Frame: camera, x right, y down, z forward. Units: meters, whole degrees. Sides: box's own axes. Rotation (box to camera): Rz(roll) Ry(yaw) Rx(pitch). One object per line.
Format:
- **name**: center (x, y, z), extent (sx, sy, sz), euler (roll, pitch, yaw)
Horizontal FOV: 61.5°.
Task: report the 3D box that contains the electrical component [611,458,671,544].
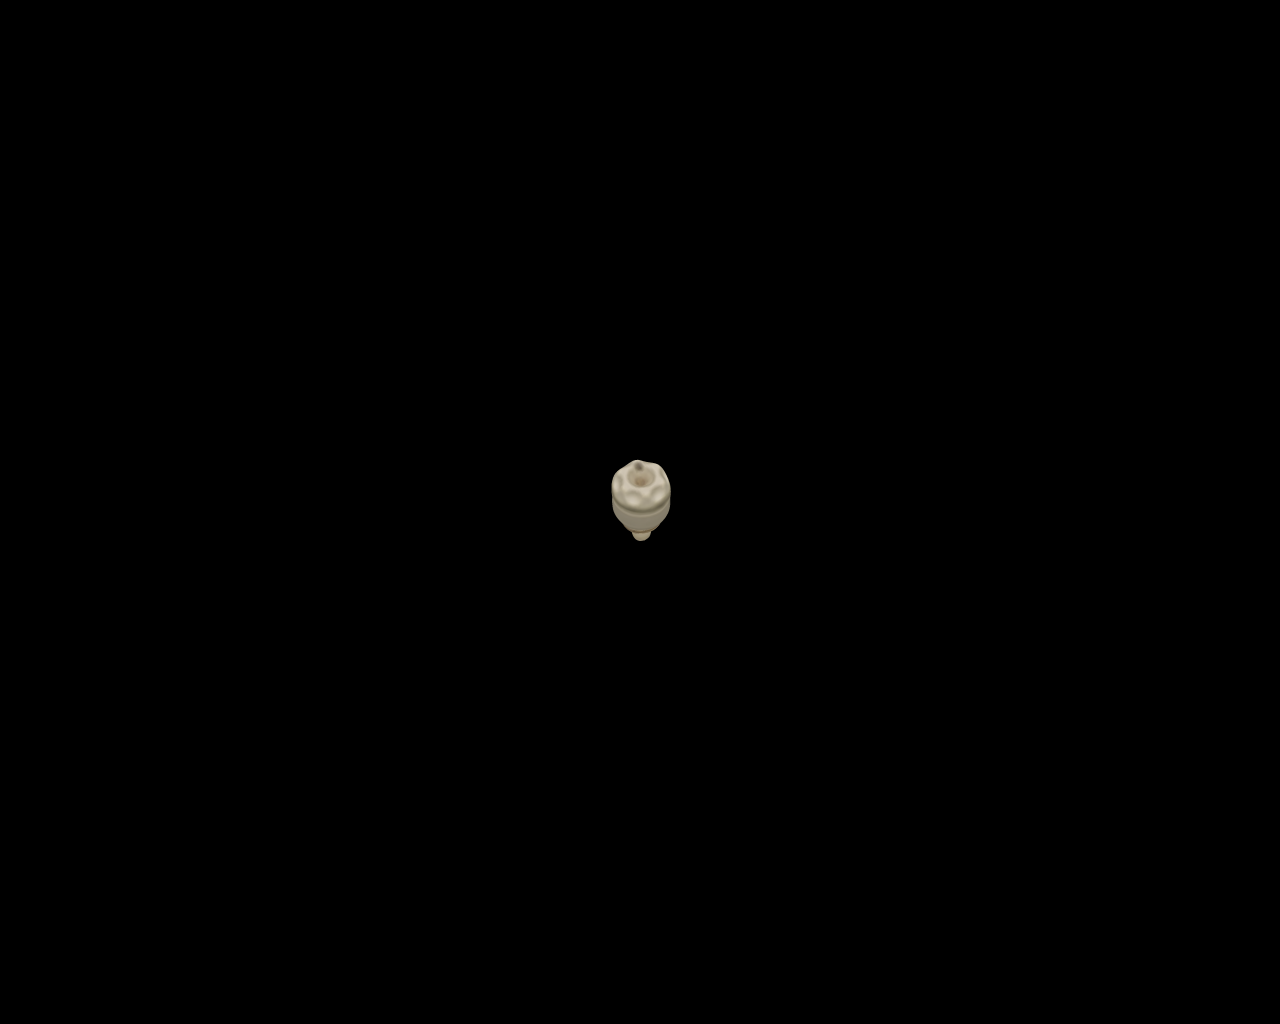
- **electrical component**: center (0.001, -0.003, 0.650), extent (0.035, 0.035, 0.061), euler (0, -37, 0)
